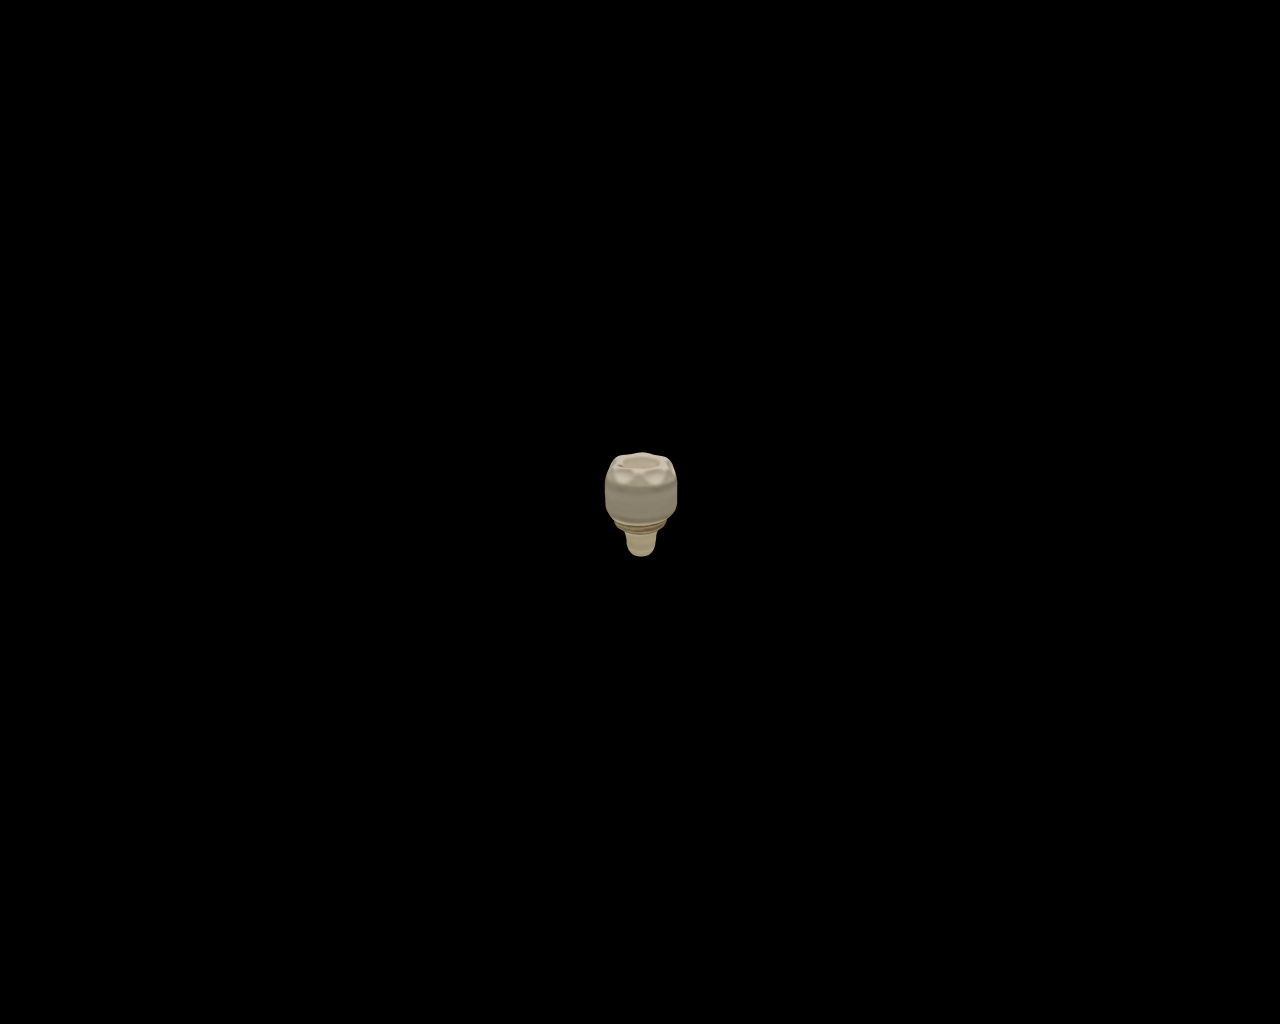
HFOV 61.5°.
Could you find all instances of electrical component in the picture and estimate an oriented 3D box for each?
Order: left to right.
[{"bbox_3d":[0.001,-0.003,0.650,0.043,0.062,0.043,0,22,0],"label":"electrical component"}]
